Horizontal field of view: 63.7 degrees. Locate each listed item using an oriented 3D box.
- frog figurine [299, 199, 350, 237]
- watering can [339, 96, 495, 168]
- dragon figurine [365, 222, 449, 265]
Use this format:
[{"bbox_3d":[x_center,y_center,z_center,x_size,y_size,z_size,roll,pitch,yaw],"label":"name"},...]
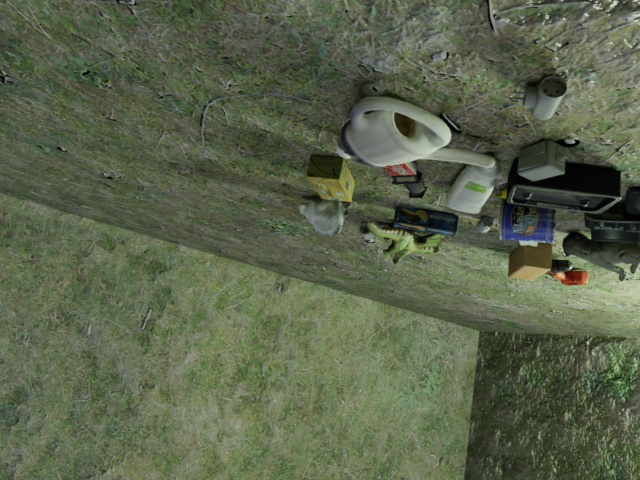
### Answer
[{"bbox_3d":[0.005,-0.086,1.716,0.159,0.125,0.134,21,132,-1],"label":"frog figurine"},{"bbox_3d":[0.191,-0.206,1.099,0.345,0.105,0.223,21,164,-32],"label":"watering can"},{"bbox_3d":[0.332,-0.011,1.838,0.242,0.124,0.405,-13,159,20],"label":"dragon figurine"}]
